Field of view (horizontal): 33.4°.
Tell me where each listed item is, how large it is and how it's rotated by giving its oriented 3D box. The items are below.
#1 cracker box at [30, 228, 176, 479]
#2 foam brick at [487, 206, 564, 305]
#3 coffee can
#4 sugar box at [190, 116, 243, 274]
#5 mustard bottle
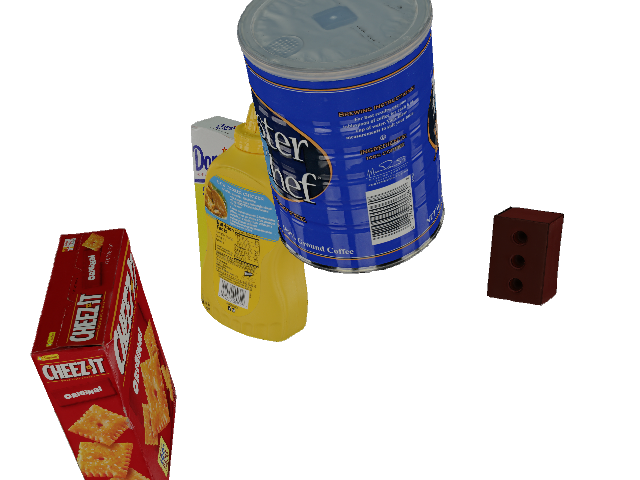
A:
[{"bbox_3d":[-0.190,0.121,0.984,0.072,0.214,0.164,-8,38,2],"label":"cracker box"},{"bbox_3d":[0.185,0.013,0.963,0.053,0.078,0.051,9,16,26],"label":"foam brick"},{"bbox_3d":[0.016,-0.066,0.601,0.103,0.140,0.103,-6,42,5],"label":"coffee can"},{"bbox_3d":[-0.087,-0.032,1.099,0.048,0.176,0.093,-24,30,-38],"label":"sugar box"},{"bbox_3d":[-0.052,-0.019,0.861,0.096,0.192,0.058,23,32,33],"label":"mustard bottle"}]
